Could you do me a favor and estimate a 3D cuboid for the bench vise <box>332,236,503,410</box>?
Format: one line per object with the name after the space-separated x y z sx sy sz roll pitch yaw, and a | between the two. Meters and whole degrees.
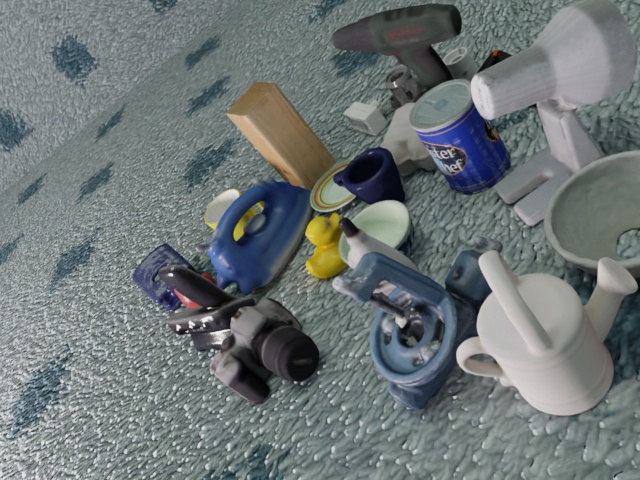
0.111 0.062 0.646 0.121 0.220 0.208 6 56 47 | bench vise

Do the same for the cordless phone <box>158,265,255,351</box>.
-0.213 0.099 0.953 0.147 0.186 0.094 -16 42 32 | cordless phone

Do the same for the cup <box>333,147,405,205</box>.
0.086 -0.087 0.944 0.117 0.095 0.092 -9 46 39 | cup

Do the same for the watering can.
0.211 0.076 0.553 0.173 0.195 0.100 -42 34 0 | watering can

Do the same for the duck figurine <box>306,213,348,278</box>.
0.009 0.003 0.929 0.104 0.086 0.077 -48 35 -9 | duck figurine

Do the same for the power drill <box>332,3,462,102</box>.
0.160 -0.322 1.028 0.228 0.209 0.076 -10 46 38 | power drill

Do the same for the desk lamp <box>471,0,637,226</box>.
0.291 -0.160 0.716 0.203 0.214 0.117 -37 35 8 | desk lamp

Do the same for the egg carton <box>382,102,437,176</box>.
0.170 -0.182 0.988 0.107 0.070 0.150 -8 46 39 | egg carton

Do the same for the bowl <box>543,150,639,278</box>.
0.342 -0.016 0.633 0.167 0.075 0.167 -26 37 22 | bowl

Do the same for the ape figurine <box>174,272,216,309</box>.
-0.250 0.083 1.091 0.077 0.092 0.076 -8 47 39 | ape figurine

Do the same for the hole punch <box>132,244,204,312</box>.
-0.308 0.073 1.159 0.109 0.091 0.100 -49 35 -10 | hole punch

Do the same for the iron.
-0.113 -0.032 1.037 0.118 0.142 0.258 5 56 47 | iron

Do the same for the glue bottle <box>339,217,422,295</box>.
0.073 0.028 0.760 0.078 0.174 0.037 -25 38 23 | glue bottle

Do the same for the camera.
-0.077 0.161 0.827 0.136 0.101 0.143 17 65 52 | camera
